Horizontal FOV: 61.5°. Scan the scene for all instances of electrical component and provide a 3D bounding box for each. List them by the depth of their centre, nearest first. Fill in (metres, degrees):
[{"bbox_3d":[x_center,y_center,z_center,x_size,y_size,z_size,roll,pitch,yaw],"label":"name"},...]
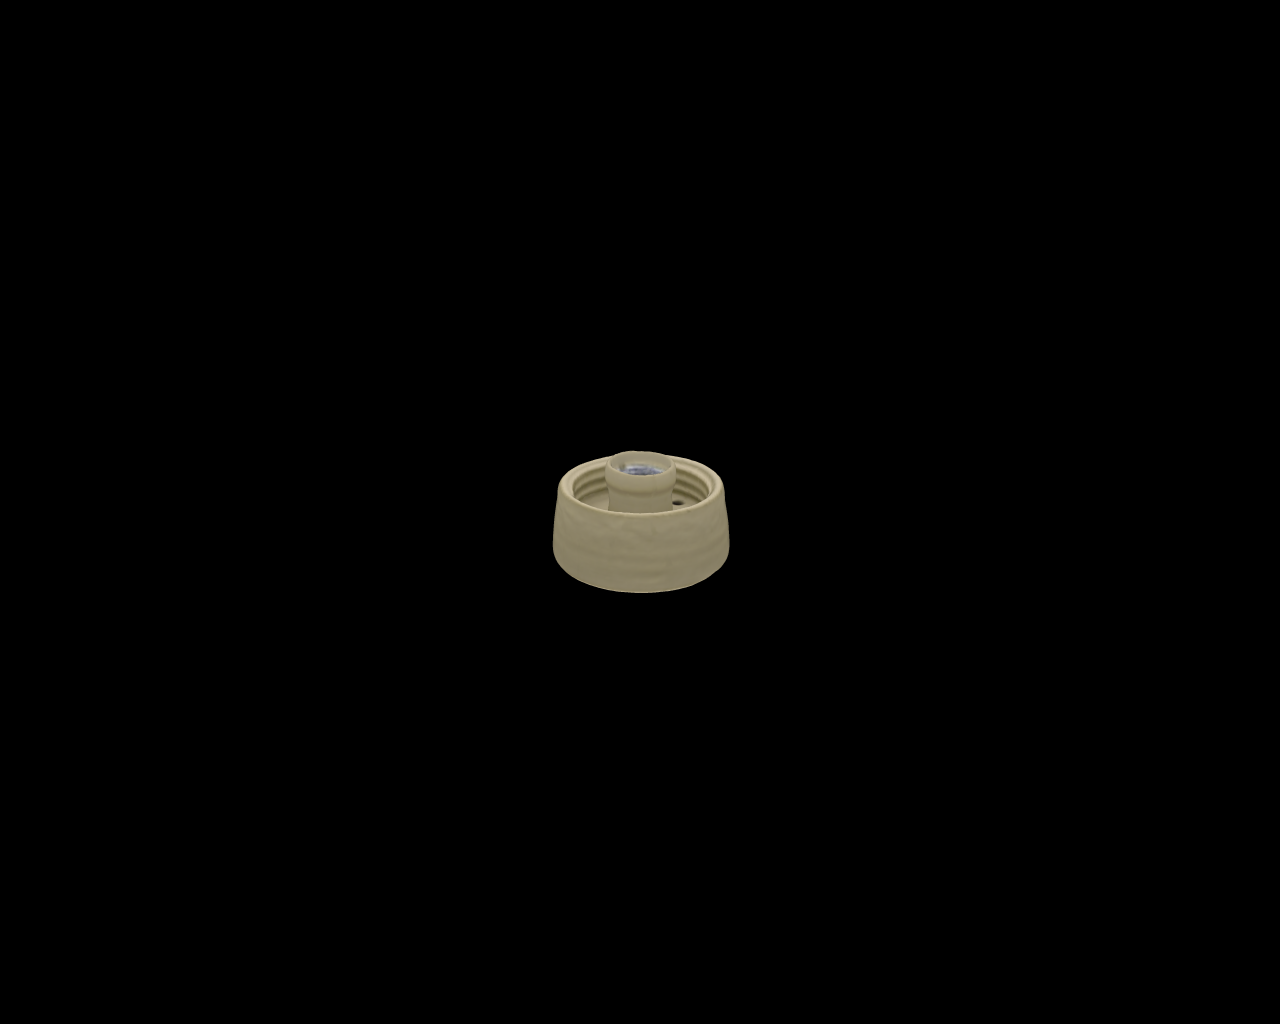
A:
[{"bbox_3d":[0.001,-0.003,0.650,0.108,0.060,0.108,0,25,0],"label":"electrical component"}]
